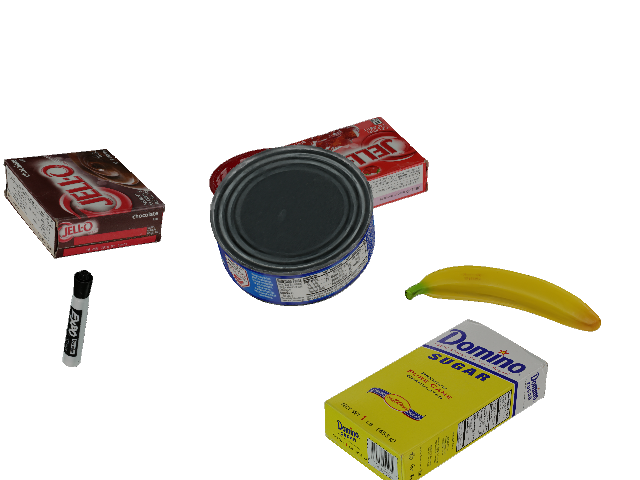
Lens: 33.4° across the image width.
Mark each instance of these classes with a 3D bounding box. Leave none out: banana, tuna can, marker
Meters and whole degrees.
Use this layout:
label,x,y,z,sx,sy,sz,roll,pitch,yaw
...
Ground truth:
label,x,y,z,sx,sy,sz,roll,pitch,yaw
banana,0.190,0.058,1.105,0.198,0.037,0.069,7,40,12
tuna can,-0.014,-0.008,0.567,0.086,0.086,0.034,0,-37,7
marker,-0.247,0.079,1.084,0.020,0.121,0.020,11,35,-8

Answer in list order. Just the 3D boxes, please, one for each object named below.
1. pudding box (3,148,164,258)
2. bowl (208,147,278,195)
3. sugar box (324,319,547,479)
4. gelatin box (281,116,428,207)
label,x,y,z,sx,sy,sz,roll,pitch,yaw
pudding box,-0.188,-0.031,0.841,0.089,0.039,0.114,-9,31,-35
bowl,-0.056,-0.055,1.328,0.162,0.055,0.162,-1,33,1
sugar box,0.099,0.132,0.895,0.175,0.048,0.093,-28,40,-32
gelatin box,0.024,-0.054,0.786,0.089,0.030,0.073,-19,39,-17
